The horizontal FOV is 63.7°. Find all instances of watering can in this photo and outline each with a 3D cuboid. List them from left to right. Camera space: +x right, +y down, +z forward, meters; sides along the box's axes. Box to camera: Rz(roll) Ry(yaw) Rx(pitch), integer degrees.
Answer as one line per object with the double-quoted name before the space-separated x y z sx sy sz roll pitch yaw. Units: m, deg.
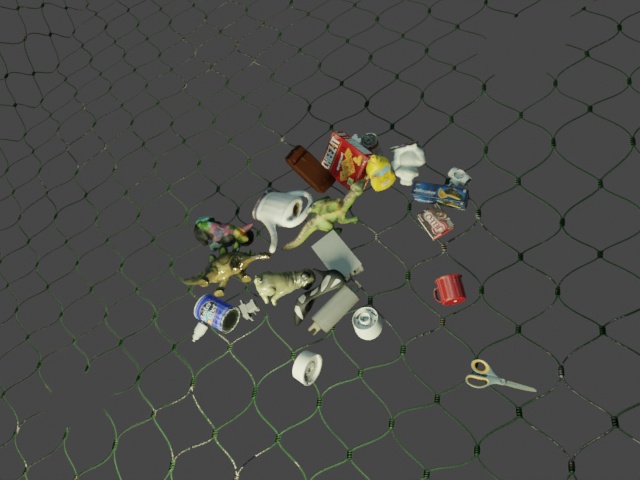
"watering can" -0.171 -0.093 2.024 0.225 0.101 0.355 13 47 28

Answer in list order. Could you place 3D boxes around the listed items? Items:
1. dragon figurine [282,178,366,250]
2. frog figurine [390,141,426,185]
"dragon figurine" 0.006 -0.096 1.917 0.410 0.239 0.124 -32 63 0
"frog figurine" 0.345 -0.294 1.992 0.137 0.123 0.159 -13 96 4
